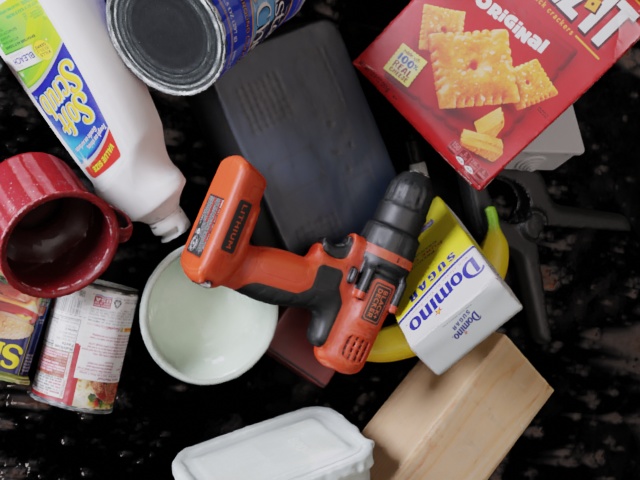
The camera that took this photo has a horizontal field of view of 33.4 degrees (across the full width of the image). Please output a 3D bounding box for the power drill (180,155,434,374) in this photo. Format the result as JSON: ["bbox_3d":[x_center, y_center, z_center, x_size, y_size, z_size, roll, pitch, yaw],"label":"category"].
[{"bbox_3d":[-0.006,0.001,0.877,0.187,0.057,0.184,24,86,-25],"label":"power drill"}]

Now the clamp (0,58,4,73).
[{"bbox_3d":[-0.287,-0.049,0.827,0.171,0.039,0.120,-38,115,-12],"label":"clamp"}]

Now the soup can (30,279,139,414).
[{"bbox_3d":[-0.191,0.083,0.869,0.068,0.069,0.102,14,88,-26],"label":"soup can"}]

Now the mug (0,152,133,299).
[{"bbox_3d":[-0.202,-0.016,0.824,0.117,0.082,0.093,-3,122,-35],"label":"mug"}]

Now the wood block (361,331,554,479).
[{"bbox_3d":[0.113,0.187,1.014,0.206,0.091,0.090,-49,114,-14],"label":"wood block"}]

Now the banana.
[{"bbox_3d":[0.118,0.059,1.022,0.069,0.037,0.197,44,84,1],"label":"banana"}]

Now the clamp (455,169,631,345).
[{"bbox_3d":[0.217,-0.020,1.074,0.164,0.036,0.210,-45,109,-15],"label":"clamp"}]

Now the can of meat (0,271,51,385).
[{"bbox_3d":[-0.267,0.060,0.837,0.102,0.058,0.084,19,84,-27],"label":"can of meat"}]

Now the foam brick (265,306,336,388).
[{"bbox_3d":[-0.021,0.089,0.961,0.078,0.053,0.051,37,79,-25],"label":"foam brick"}]

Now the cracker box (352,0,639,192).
[{"bbox_3d":[0.161,-0.173,0.937,0.214,0.072,0.164,-44,87,13],"label":"cracker box"}]

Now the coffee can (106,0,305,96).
[{"bbox_3d":[-0.083,-0.188,0.825,0.103,0.103,0.140,59,40,-18],"label":"coffee can"}]

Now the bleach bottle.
[{"bbox_3d":[-0.173,-0.110,0.841,0.251,0.103,0.068,60,41,-19],"label":"bleach bottle"}]

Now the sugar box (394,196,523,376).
[{"bbox_3d":[0.103,0.035,0.936,0.093,0.176,0.048,-41,113,8],"label":"sugar box"}]

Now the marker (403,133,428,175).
[{"bbox_3d":[0.099,-0.043,1.025,0.020,0.020,0.121,-18,102,-24],"label":"marker"}]
